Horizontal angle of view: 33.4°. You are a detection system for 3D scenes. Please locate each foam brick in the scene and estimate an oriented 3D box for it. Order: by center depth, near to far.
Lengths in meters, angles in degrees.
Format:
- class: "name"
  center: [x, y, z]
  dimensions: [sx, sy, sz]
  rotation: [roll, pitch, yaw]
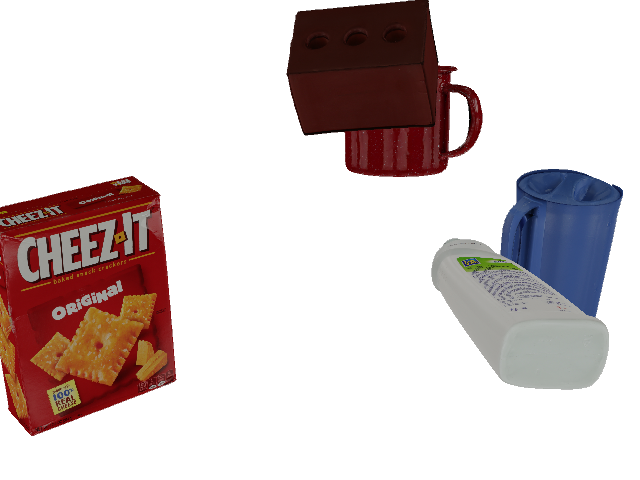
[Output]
- class: "foam brick"
  center: [0.025, -0.097, 0.601]
  dimensions: [0.078, 0.053, 0.051]
  rotation: [-3, -36, 14]

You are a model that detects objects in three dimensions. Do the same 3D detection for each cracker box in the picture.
- class: "cracker box"
  center: [-0.231, 0.062, 1.040]
  dimensions: [0.163, 0.214, 0.072]
  rotation: [-17, 28, -32]

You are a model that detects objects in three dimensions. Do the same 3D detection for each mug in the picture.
- class: "mug"
  center: [0.070, -0.094, 0.830]
  dimensions: [0.117, 0.081, 0.093]
  rotation: [6, 13, 28]

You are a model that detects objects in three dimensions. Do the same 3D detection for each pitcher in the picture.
- class: "pitcher"
  center: [0.303, 0.038, 1.395]
  dimensions: [0.149, 0.243, 0.145]
  rotation: [5, 23, 6]

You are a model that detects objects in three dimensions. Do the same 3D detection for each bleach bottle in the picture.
- class: "bleach bottle"
  center: [0.173, 0.054, 1.013]
  dimensions: [0.102, 0.068, 0.251]
  rotation: [3, 20, -13]
